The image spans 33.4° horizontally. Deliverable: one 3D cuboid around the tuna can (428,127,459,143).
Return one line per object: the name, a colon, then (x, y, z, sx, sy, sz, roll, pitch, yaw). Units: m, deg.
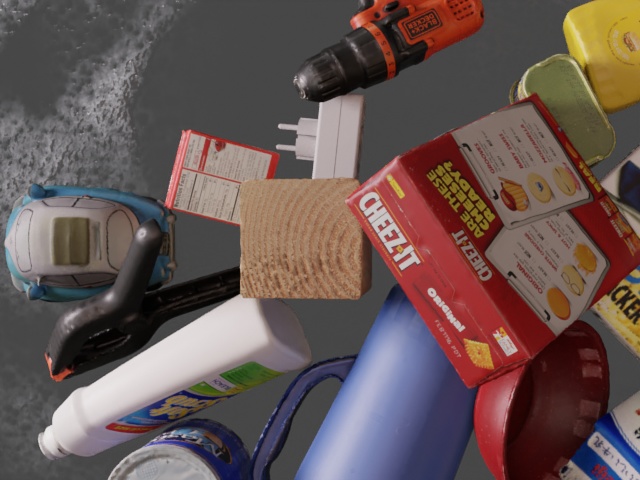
tuna can: (0.096, -0.061, 0.928, 0.086, 0.086, 0.034, -34, 85, 4)

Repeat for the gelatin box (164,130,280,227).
gelatin box: (-0.089, -0.053, 0.961, 0.089, 0.030, 0.073, 14, 90, -16)

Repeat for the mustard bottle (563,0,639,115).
mustard bottle: (0.316, -0.183, 0.922, 0.191, 0.058, 0.096, -19, 82, 5)

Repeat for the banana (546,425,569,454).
banana: (0.241, 0.236, 0.935, 0.069, 0.037, 0.198, -27, 87, 6)

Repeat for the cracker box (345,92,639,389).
cracker box: (0.139, -0.008, 0.803, 0.072, 0.213, 0.164, -39, 83, 42)

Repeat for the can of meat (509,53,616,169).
can of meat: (0.209, -0.106, 0.918, 0.057, 0.084, 0.102, -27, 87, 4)

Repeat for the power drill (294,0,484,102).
power drill: (0.029, -0.228, 0.933, 0.184, 0.057, 0.187, -27, 88, -16)

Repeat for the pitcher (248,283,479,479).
pitcher: (0.055, 0.160, 0.913, 0.149, 0.145, 0.243, 25, 88, -29)

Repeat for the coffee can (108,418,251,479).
coffee can: (-0.118, 0.215, 0.918, 0.103, 0.140, 0.103, 0, 90, 5)

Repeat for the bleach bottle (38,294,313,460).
bleach bottle: (-0.138, 0.132, 0.953, 0.251, 0.102, 0.068, -29, 64, 13)

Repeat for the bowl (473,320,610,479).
bowl: (0.175, 0.140, 0.880, 0.055, 0.161, 0.162, 12, 91, 43)

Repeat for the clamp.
clamp: (-0.168, 0.057, 0.934, 0.210, 0.164, 0.036, -31, 59, 13)

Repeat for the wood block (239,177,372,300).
wood block: (-0.006, 0.000, 0.876, 0.091, 0.206, 0.090, -1, 89, 5)

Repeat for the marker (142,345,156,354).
marker: (-0.112, 0.086, 0.980, 0.121, 0.020, 0.020, -27, 87, 5)
